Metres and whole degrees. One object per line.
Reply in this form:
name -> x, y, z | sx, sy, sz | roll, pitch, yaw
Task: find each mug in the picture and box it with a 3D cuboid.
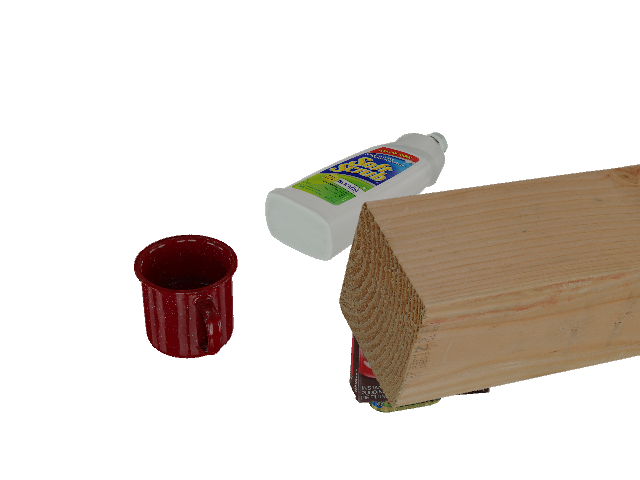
mug -> -0.115, 0.059, 0.968 | 0.093, 0.081, 0.117 | -16, 37, -24

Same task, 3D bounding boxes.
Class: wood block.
wood block -> 0.127, 0.024, 0.655 | 0.205, 0.090, 0.091 | -8, 45, -21

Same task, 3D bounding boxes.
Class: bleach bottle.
bleach bottle -> 0.056, -0.068, 1.240 | 0.103, 0.068, 0.250 | 26, 43, 32

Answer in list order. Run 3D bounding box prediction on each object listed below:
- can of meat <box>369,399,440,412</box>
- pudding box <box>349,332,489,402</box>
can of meat -> 0.107, 0.161, 1.328 | 0.102, 0.084, 0.057 | -5, 27, -21
pudding box -> 0.082, 0.080, 0.856 | 0.113, 0.090, 0.039 | -4, 28, -10
